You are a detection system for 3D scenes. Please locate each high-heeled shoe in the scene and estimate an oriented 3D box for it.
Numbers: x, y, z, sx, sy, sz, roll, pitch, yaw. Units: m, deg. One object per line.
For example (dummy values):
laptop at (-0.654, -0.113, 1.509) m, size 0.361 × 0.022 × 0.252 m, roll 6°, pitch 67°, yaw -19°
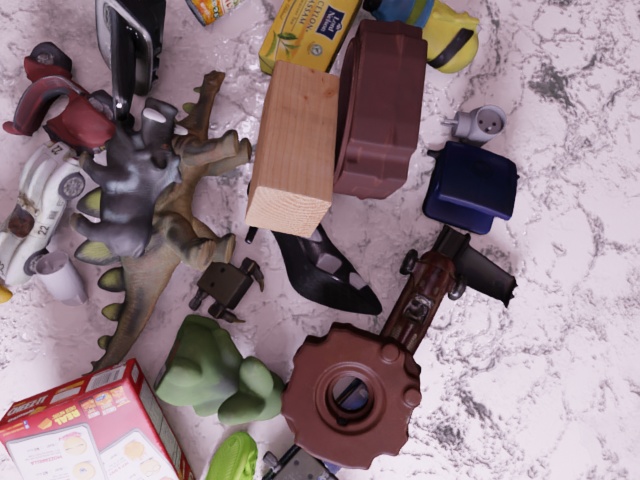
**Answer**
high-heeled shoe at (-0.002, -0.002, 0.760) m, size 0.248 × 0.086 × 0.145 m, roll 34°, pitch 52°, yaw -16°

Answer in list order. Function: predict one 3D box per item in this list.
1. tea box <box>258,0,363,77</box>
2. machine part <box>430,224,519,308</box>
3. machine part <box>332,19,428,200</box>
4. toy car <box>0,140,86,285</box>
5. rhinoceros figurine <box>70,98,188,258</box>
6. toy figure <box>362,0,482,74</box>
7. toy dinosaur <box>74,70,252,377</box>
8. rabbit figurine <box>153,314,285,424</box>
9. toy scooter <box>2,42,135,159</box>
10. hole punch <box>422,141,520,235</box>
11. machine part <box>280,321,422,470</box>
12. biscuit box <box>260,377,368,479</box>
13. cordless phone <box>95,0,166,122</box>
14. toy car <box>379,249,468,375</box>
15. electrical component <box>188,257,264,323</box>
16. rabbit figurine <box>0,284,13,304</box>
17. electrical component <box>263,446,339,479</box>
tea box at (-0.010, -0.307, 0.774) m, size 0.098 × 0.068 × 0.169 m, roll 23°, pitch 83°, yaw -1°
machine part at (0.220, 0.041, 0.768) m, size 0.139 × 0.039 × 0.084 m, roll 35°, pitch 79°, yaw 2°
machine part at (0.066, -0.160, 0.696) m, size 0.087 × 0.201 × 0.201 m, roll 9°, pitch 84°, yaw -5°
toy car at (-0.375, -0.035, 0.708) m, size 0.074 × 0.056 × 0.201 m, roll 33°, pitch 101°, yaw 27°
rhinoceros figurine at (-0.219, -0.075, 0.635) m, size 0.112 × 0.073 × 0.190 m, roll 11°, pitch 84°, yaw 19°
toy figure at (0.144, -0.305, 0.764) m, size 0.180 × 0.082 × 0.089 m, roll 18°, pitch 123°, yaw -18°
toy dinosaur at (-0.215, -0.018, 0.714) m, size 0.199 × 0.105 × 0.471 m, roll 11°, pitch 79°, yaw 14°
rabbit figurine at (-0.112, 0.177, 0.695) m, size 0.170 × 0.159 × 0.121 m, roll 26°, pitch 74°, yaw -15°
toy scooter at (-0.357, -0.172, 0.741) m, size 0.184 × 0.075 × 0.135 m, roll 41°, pitch 86°, yaw 4°
hole punch at (0.215, -0.079, 0.756) m, size 0.142 × 0.092 × 0.115 m, roll 17°, pitch 80°, yaw 2°
machine part at (0.037, 0.191, 0.663) m, size 0.179 × 0.056 × 0.179 m, roll 0°, pitch 88°, yaw 7°
biscuit box at (0.006, 0.278, 0.721) m, size 0.059 × 0.063 × 0.202 m, roll 44°, pitch 84°, yaw 3°
cordless phone at (-0.252, -0.218, 0.703) m, size 0.089 × 0.146 × 0.184 m, roll 3°, pitch 67°, yaw -20°
toy car at (0.121, 0.106, 0.716) m, size 0.089 × 0.053 × 0.202 m, roll 30°, pitch 79°, yaw 0°
electrical component at (-0.125, 0.067, 0.746) m, size 0.078 × 0.045 × 0.102 m, roll 24°, pitch 80°, yaw 28°
rabbit figurine at (-0.481, 0.049, 0.684) m, size 0.122 × 0.173 × 0.162 m, roll -45°, pitch 133°, yaw -5°
electrical component at (-0.025, 0.290, 0.676) m, size 0.094 × 0.021 × 0.063 m, roll 42°, pitch 84°, yaw 5°
